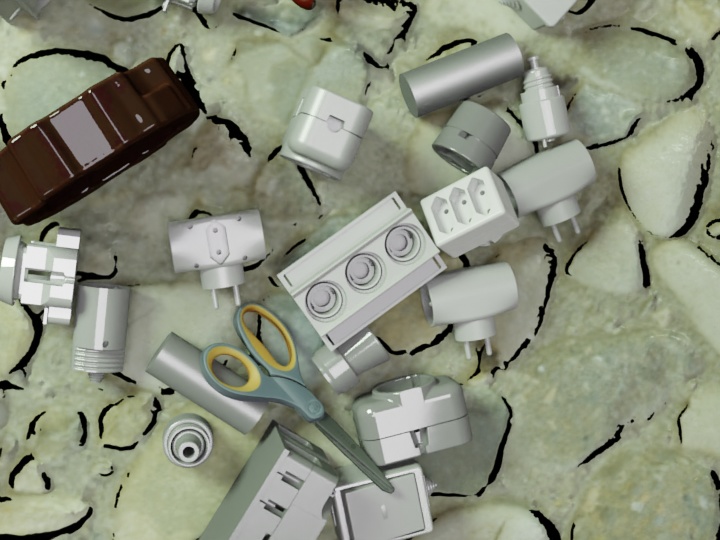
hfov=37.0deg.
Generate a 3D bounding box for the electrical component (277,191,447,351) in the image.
[{"bbox_3d":[0.000,0.000,0.915,0.121,0.063,0.078,-36,99,-5],"label":"electrical component"}]

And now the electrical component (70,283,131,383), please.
[{"bbox_3d":[-0.216,0.053,0.893,0.043,0.043,0.081,5,94,-10],"label":"electrical component"}]

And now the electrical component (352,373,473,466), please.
[{"bbox_3d":[0.044,0.127,0.938,0.095,0.054,0.059,-13,97,-9],"label":"electrical component"}]

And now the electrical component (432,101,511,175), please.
[{"bbox_3d":[0.097,-0.113,0.928,0.055,0.055,0.047,33,85,-11],"label":"electrical component"}]

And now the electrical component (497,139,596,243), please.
[{"bbox_3d":[0.170,-0.064,0.949,0.077,0.044,0.079,-25,99,-7],"label":"electrical component"}]

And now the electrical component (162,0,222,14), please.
[{"bbox_3d":[-0.140,-0.239,0.881,0.055,0.048,0.066,20,91,-3],"label":"electrical component"}]

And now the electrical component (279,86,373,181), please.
[{"bbox_3d":[-0.030,-0.111,0.885,0.054,0.095,0.059,23,91,-11],"label":"electrical component"}]

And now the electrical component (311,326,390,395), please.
[{"bbox_3d":[-0.008,0.075,0.929,0.055,0.045,0.045,-37,100,-5],"label":"electrical component"}]

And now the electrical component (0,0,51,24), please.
[{"bbox_3d":[-0.266,-0.238,0.820,0.063,0.121,0.078,40,87,-8],"label":"electrical component"}]

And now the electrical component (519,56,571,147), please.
[{"bbox_3d":[0.159,-0.147,0.942,0.040,0.040,0.078,-13,97,-8],"label":"electrical component"}]

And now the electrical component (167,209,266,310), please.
[{"bbox_3d":[-0.118,-0.007,0.905,0.077,0.043,0.079,-9,96,-9],"label":"electrical component"}]

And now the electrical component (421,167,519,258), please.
[{"bbox_3d":[0.102,-0.043,0.928,0.066,0.077,0.047,-27,64,19],"label":"electrical component"}]

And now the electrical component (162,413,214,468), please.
[{"bbox_3d":[-0.144,0.145,0.903,0.043,0.062,0.043,-1,95,-10],"label":"electrical component"}]

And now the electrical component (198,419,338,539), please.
[{"bbox_3d":[-0.092,0.230,0.897,0.060,0.105,0.186,32,89,-11],"label":"electrical component"}]

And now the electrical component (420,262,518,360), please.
[{"bbox_3d":[0.098,0.039,0.945,0.077,0.044,0.079,-12,96,-9],"label":"electrical component"}]

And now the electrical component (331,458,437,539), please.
[{"bbox_3d":[0.023,0.201,0.937,0.096,0.061,0.061,-12,97,-9],"label":"electrical component"}]

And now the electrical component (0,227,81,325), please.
[{"bbox_3d":[-0.261,0.003,0.874,0.057,0.058,0.078,7,94,-13],"label":"electrical component"}]

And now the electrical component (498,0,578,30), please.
[{"bbox_3d":[0.156,-0.267,0.927,0.100,0.048,0.099,42,87,-10],"label":"electrical component"}]
